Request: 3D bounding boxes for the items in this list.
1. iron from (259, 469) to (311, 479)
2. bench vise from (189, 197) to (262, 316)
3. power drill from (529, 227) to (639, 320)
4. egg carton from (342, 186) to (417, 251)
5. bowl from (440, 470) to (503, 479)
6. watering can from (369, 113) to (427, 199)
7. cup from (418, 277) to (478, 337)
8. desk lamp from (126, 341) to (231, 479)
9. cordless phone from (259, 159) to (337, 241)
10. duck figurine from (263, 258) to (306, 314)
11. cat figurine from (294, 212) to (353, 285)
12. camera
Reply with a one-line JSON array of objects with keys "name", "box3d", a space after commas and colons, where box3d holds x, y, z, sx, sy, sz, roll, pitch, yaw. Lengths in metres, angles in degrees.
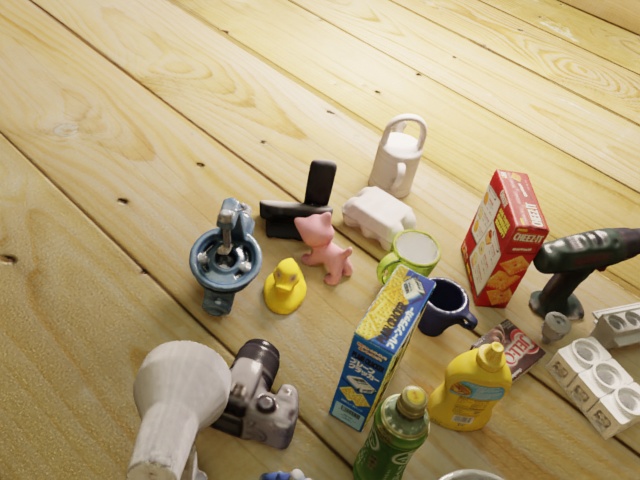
[{"name": "iron", "box3d": [0.013, 0.361, 0.699, 0.119, 0.141, 0.257, -30, 58, -35]}, {"name": "bench vise", "box3d": [-0.162, -0.007, 0.977, 0.122, 0.220, 0.207, -1, 45, -13]}, {"name": "power drill", "box3d": [0.489, 0.059, 1.066, 0.230, 0.208, 0.075, -2, 46, -15]}, {"name": "egg carton", "box3d": [0.124, -0.046, 1.190, 0.150, 0.069, 0.107, 33, 48, 20]}, {"name": "bowl", "box3d": [0.205, 0.397, 0.754, 0.167, 0.075, 0.167, 7, 44, -6]}, {"name": "watering can", "box3d": [0.173, -0.200, 1.268, 0.101, 0.194, 0.172, -8, 48, -20]}, {"name": "cup", "box3d": [0.217, 0.134, 1.010, 0.117, 0.095, 0.092, 37, 49, 24]}, {"name": "desk lamp", "box3d": [-0.183, 0.261, 0.704, 0.118, 0.213, 0.203, 9, 44, -4]}, {"name": "cordless phone", "box3d": [-0.041, -0.091, 1.115, 0.148, 0.185, 0.094, 2, 45, -10]}, {"name": "duck figurine", "box3d": [-0.059, 0.068, 1.020, 0.077, 0.086, 0.104, 14, 44, 2]}, {"name": "cat figurine", "box3d": [0.010, 0.004, 1.079, 0.127, 0.118, 0.067, 36, 49, 22]}, {"name": "camera", "box3d": [-0.091, 0.216, 0.852, 0.143, 0.101, 0.137, 17, 44, 5]}]
